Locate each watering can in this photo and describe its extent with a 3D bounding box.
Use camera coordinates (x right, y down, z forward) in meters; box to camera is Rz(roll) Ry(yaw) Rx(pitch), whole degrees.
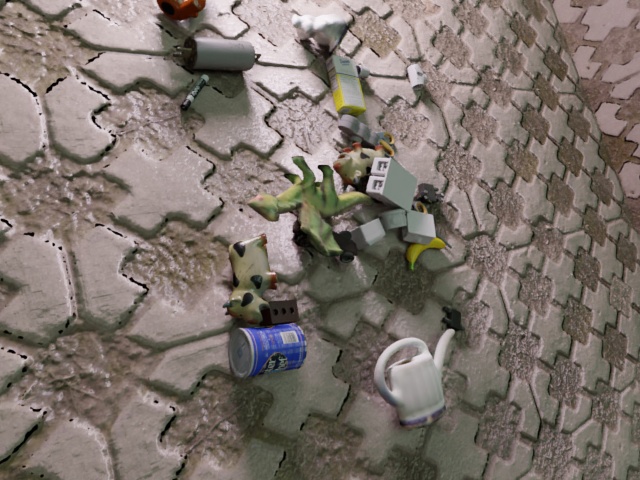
[{"bbox_3d":[0.281,0.367,1.377,0.349,0.103,0.226,-8,80,-40],"label":"watering can"}]

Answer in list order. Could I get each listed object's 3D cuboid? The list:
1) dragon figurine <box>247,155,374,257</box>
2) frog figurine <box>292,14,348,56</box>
[{"bbox_3d":[0.004,-0.065,1.291,0.408,0.120,0.248,17,56,-34],"label":"dragon figurine"},{"bbox_3d":[-0.003,-0.634,1.533,0.158,0.121,0.140,33,23,-14],"label":"frog figurine"}]
